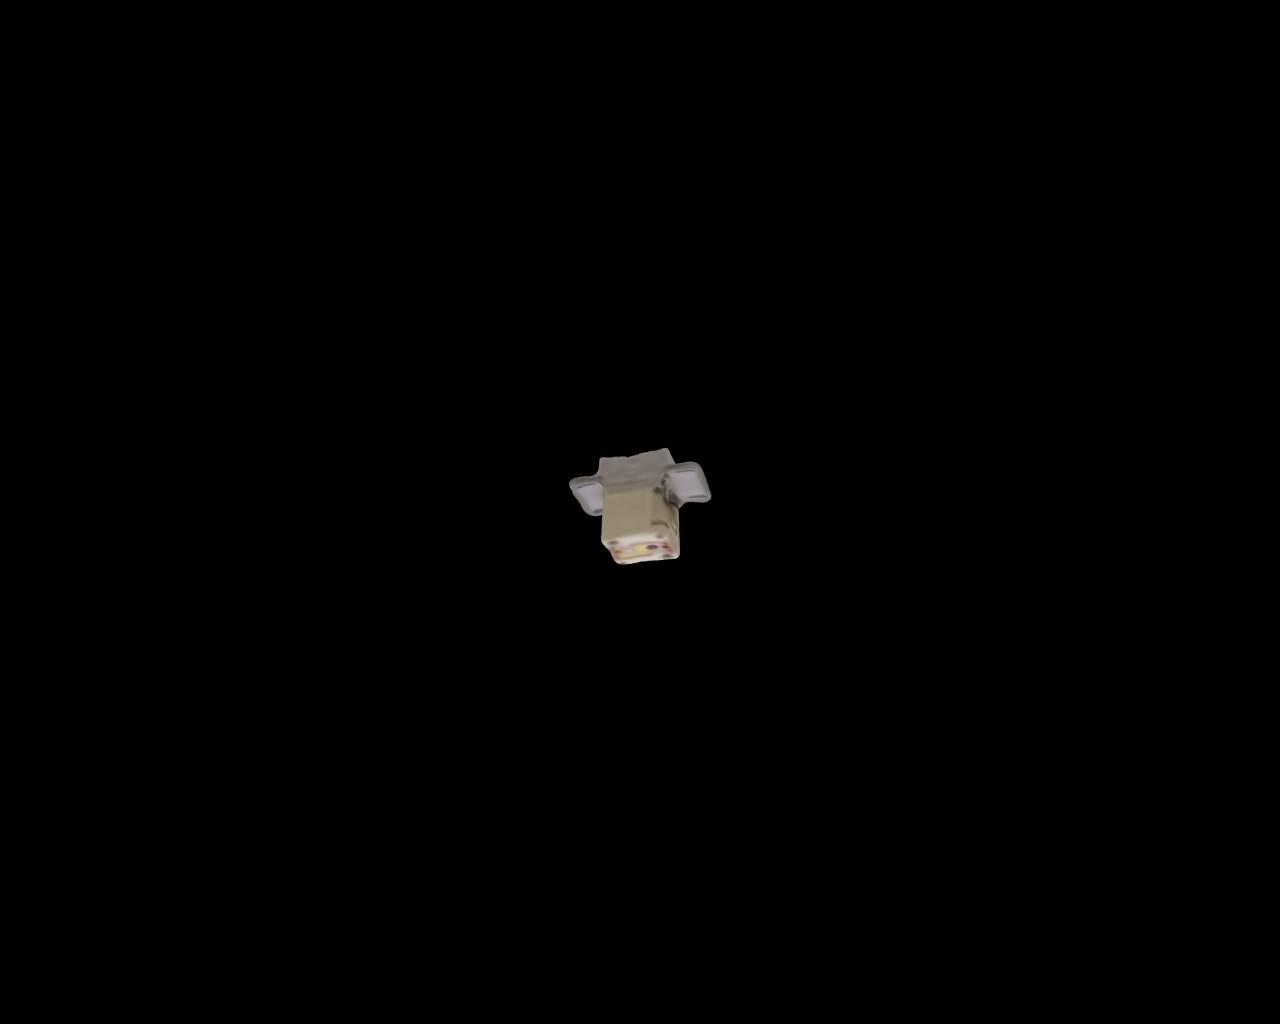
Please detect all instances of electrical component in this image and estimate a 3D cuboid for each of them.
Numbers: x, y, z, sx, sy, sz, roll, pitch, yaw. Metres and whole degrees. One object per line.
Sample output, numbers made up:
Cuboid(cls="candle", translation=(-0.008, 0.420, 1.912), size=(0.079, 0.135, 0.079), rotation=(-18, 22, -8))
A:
Cuboid(cls="electrical component", translation=(0.001, -0.003, 0.650), size=(0.081, 0.064, 0.042), rotation=(-8, -32, 14))
